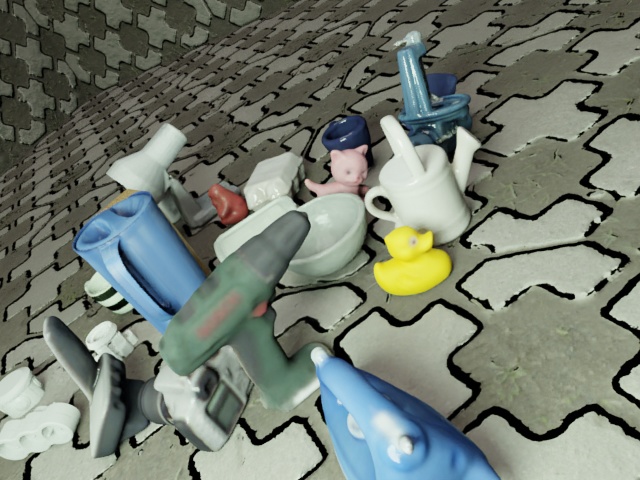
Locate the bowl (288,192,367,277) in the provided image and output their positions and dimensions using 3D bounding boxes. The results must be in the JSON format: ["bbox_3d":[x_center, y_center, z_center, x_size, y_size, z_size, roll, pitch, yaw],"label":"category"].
[{"bbox_3d":[0.008,0.003,0.901,0.167,0.075,0.167,-22,32,15],"label":"bowl"}]

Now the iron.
[{"bbox_3d":[0.047,0.171,0.563,0.119,0.142,0.257,-39,32,-12],"label":"iron"}]

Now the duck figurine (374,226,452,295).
[{"bbox_3d":[0.116,0.021,0.771,0.104,0.086,0.077,-19,33,20],"label":"duck figurine"}]

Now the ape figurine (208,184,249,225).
[{"bbox_3d":[-0.195,-0.076,1.174,0.076,0.092,0.078,-15,35,25],"label":"ape figurine"}]

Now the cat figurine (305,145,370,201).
[{"bbox_3d":[0.036,-0.107,0.992,0.127,0.118,0.067,-23,32,14],"label":"cat figurine"}]

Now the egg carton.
[{"bbox_3d":[-0.090,-0.116,1.161,0.107,0.070,0.150,-15,35,26],"label":"egg carton"}]

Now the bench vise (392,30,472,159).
[{"bbox_3d":[0.173,-0.209,0.919,0.121,0.220,0.207,-13,36,28],"label":"bench vise"}]

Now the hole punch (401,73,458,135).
[{"bbox_3d":[0.208,-0.250,1.072,0.108,0.091,0.101,11,51,48],"label":"hole punch"}]

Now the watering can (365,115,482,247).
[{"bbox_3d":[0.142,-0.097,0.811,0.173,0.194,0.100,-38,32,-11],"label":"watering can"}]

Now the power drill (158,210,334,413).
[{"bbox_3d":[-0.066,0.102,0.695,0.230,0.209,0.075,-38,32,-10],"label":"power drill"}]

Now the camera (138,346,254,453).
[{"bbox_3d":[-0.173,0.193,0.763,0.136,0.101,0.143,-9,38,33],"label":"camera"}]

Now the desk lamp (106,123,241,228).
[{"bbox_3d":[-0.317,-0.129,1.236,0.203,0.214,0.117,-41,32,-16],"label":"desk lamp"}]

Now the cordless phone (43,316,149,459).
[{"bbox_3d":[-0.333,0.202,0.807,0.094,0.185,0.147,-36,31,-7],"label":"cordless phone"}]

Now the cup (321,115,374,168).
[{"bbox_3d":[0.057,-0.180,1.100,0.092,0.095,0.117,-34,31,-4],"label":"cup"}]

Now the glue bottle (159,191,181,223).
[{"bbox_3d":[-0.370,-0.123,1.314,0.037,0.173,0.078,-2,42,39],"label":"glue bottle"}]
